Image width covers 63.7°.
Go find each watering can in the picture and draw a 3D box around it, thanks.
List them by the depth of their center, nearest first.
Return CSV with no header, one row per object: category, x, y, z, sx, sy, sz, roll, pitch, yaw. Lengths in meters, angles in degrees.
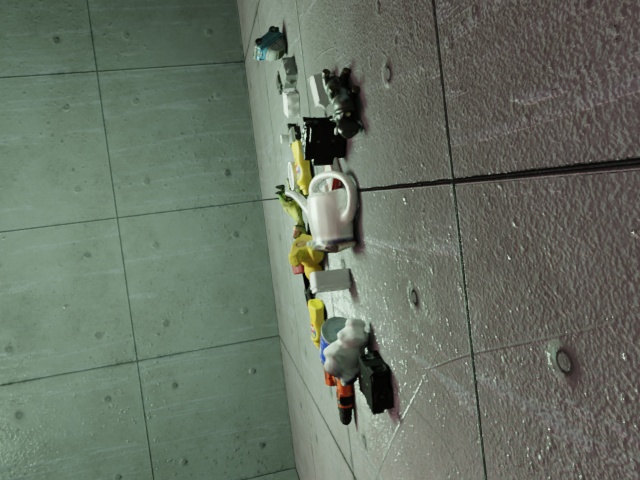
watering can,0.004,-0.073,1.450,0.346,0.104,0.225,-8,88,58

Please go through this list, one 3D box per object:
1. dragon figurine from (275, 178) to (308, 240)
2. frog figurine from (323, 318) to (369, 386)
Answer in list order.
dragon figurine,-0.095,-0.102,2.056,0.416,0.122,0.239,-96,-6,-72
frog figurine,0.071,0.288,1.382,0.122,0.138,0.159,1,100,61
